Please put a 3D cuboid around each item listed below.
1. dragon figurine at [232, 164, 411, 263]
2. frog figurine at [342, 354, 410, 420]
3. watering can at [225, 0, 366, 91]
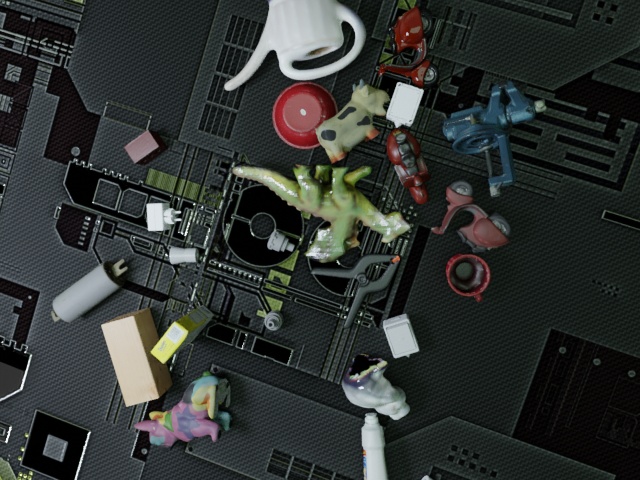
[{"bbox_3d":[0.004,-0.060,1.200,0.410,0.123,0.240,1,101,8],"label":"dragon figurine"},{"bbox_3d":[0.129,0.360,1.195,0.136,0.124,0.158,-17,102,40],"label":"frog figurine"},{"bbox_3d":[-0.072,-0.473,1.183,0.347,0.104,0.224,-11,91,7],"label":"watering can"}]
